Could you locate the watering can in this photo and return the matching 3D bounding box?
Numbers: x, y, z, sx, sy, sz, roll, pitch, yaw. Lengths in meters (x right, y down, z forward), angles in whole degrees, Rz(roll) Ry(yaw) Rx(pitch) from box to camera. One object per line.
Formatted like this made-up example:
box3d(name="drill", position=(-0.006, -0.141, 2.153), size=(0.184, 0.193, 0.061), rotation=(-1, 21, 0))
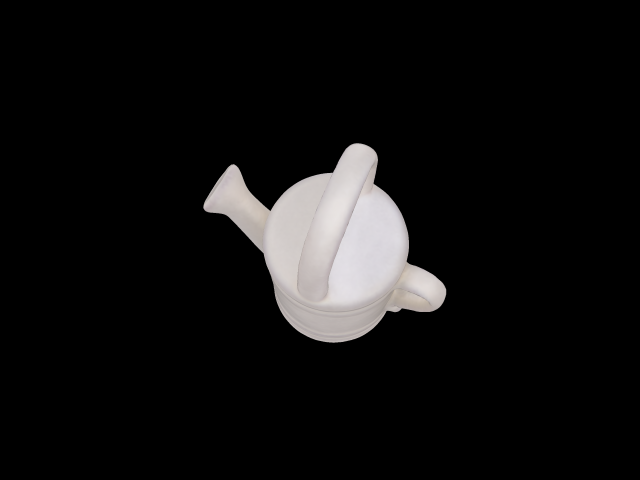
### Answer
box3d(name="watering can", position=(0.003, 0.003, 0.399), size=(0.173, 0.194, 0.101), rotation=(3, 69, 1))
